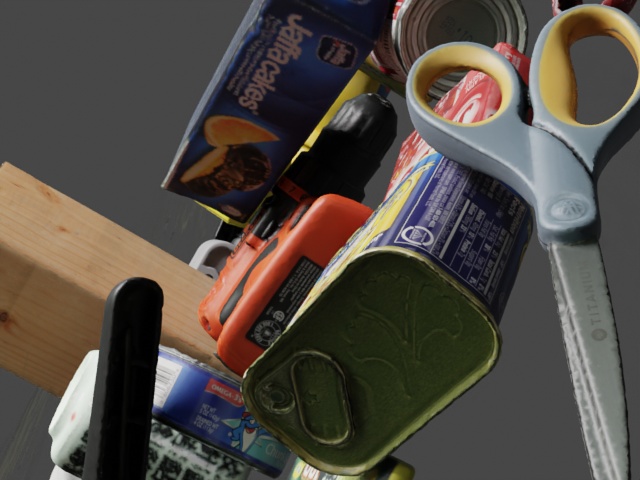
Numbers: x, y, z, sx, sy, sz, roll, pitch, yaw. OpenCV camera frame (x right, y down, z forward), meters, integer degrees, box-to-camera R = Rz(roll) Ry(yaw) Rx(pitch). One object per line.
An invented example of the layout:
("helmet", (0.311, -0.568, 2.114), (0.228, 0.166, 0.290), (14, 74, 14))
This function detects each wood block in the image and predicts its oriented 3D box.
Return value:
("wood block", (-0.149, 0.050, 0.712), (0.091, 0.206, 0.090), (-54, 14, 24))

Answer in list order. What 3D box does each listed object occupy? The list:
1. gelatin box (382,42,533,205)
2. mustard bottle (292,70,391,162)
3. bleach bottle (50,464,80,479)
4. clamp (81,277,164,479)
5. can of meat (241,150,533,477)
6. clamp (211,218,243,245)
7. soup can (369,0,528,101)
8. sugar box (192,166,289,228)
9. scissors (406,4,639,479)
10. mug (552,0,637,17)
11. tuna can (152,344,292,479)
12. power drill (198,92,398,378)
("gelatin box", (0.061, -0.036, 0.483), (0.089, 0.030, 0.073), (-46, 19, 50))
("mustard bottle", (0.033, -0.126, 0.742), (0.191, 0.058, 0.096), (-60, 2, -2))
("bleach bottle", (-0.218, 0.288, 0.779), (0.251, 0.068, 0.103), (-62, 12, 1))
("clamp", (-0.094, 0.130, 0.479), (0.210, 0.036, 0.164), (-51, 48, 40))
("can of meat", (0.028, 0.024, 0.389), (0.102, 0.057, 0.083), (-48, 4, 37))
("clamp", (-0.097, 0.039, 0.926), (0.172, 0.039, 0.120), (-54, 12, 24))
("soup can", (0.063, -0.110, 0.562), (0.068, 0.068, 0.102), (-58, 13, 9))
("sugar box", (-0.021, -0.091, 0.828), (0.176, 0.048, 0.093), (-57, -21, 7))
("scissors", (0.061, -0.011, 0.341), (0.016, 0.096, 0.201), (71, -149, -43))
("mug", (0.112, -0.138, 0.408), (0.082, 0.093, 0.117), (-156, 74, -73))
("tuna can", (-0.051, 0.084, 0.522), (0.033, 0.086, 0.086), (-64, 12, -12))
("power drill", (-0.004, 0.001, 0.602), (0.184, 0.057, 0.187), (-57, 9, 6))
